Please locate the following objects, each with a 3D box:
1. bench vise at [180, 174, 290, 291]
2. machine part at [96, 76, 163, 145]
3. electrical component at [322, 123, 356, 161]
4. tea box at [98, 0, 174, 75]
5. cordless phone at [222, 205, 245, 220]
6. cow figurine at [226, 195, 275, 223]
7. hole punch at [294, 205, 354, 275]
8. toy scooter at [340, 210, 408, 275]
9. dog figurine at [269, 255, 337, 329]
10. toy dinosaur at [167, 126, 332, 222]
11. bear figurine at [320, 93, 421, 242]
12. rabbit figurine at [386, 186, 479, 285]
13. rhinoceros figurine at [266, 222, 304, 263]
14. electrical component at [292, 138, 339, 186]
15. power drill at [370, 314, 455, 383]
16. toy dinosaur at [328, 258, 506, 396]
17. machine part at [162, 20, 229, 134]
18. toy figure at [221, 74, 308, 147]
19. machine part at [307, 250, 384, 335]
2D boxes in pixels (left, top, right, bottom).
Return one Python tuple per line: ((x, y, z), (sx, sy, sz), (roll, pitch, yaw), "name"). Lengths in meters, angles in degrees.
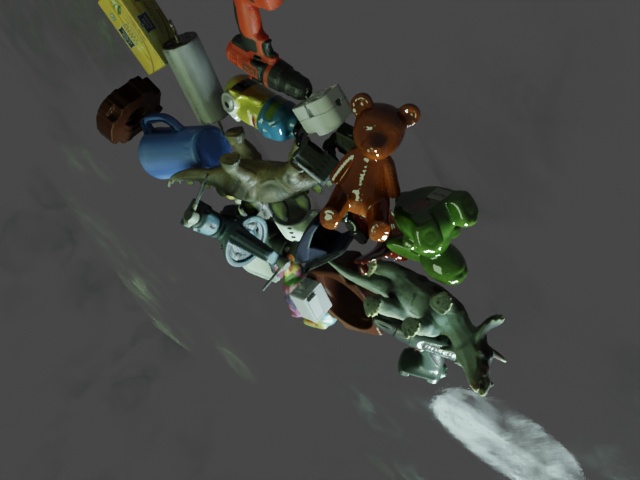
((-0.166, -0.006, 1.109), (0.241, 0.129, 0.223), (29, 170, 30), "bench vise")
((-0.457, -0.309, 1.294), (0.056, 0.179, 0.179), (43, 153, 2), "machine part")
((0.055, -0.155, 0.927), (0.102, 0.045, 0.078), (34, 166, 14), "electrical component")
((-0.359, -0.432, 1.089), (0.098, 0.068, 0.169), (-1, 130, 53), "tea box")
((-0.233, -0.029, 1.427), (0.184, 0.089, 0.146), (13, 142, 51), "cordless phone")
((-0.153, -0.090, 1.299), (0.168, 0.068, 0.098), (18, 149, 43), "cow figurine")
((-0.002, -0.003, 1.131), (0.116, 0.142, 0.092), (-32, 105, 31), "hole punch")
((0.093, -0.015, 0.987), (0.183, 0.135, 0.075), (54, 153, -16), "toy scooter")
((-0.046, 0.108, 1.386), (0.192, 0.108, 0.219), (18, 141, 45), "dog figurine")
((-0.141, -0.127, 1.117), (0.472, 0.105, 0.198), (11, 146, 20), "toy dinosaur")
((0.079, -0.114, 0.831), (0.120, 0.132, 0.195), (16, 134, 2), "bear figurine")
((0.184, 0.006, 0.905), (0.159, 0.121, 0.170), (17, 140, 52), "rabbit figurine")
((-0.098, 0.001, 1.306), (0.191, 0.112, 0.073), (36, 126, 44), "rhinoceros figurine")
((0.009, -0.125, 0.953), (0.119, 0.048, 0.075), (40, 180, -4), "electrical component")
((0.218, 0.230, 1.175), (0.232, 0.086, 0.207), (13, 142, 11), "power drill")
((0.196, 0.123, 1.055), (0.192, 0.131, 0.405), (21, -168, -44), "toy dinosaur")
((-0.246, -0.322, 1.081), (0.079, 0.079, 0.242), (18, 144, 41), "machine part")
((-0.099, -0.240, 0.995), (0.180, 0.089, 0.082), (27, 136, 13), "toy figure")
((0.077, 0.119, 1.254), (0.201, 0.087, 0.201), (0, 132, 54), "machine part")
